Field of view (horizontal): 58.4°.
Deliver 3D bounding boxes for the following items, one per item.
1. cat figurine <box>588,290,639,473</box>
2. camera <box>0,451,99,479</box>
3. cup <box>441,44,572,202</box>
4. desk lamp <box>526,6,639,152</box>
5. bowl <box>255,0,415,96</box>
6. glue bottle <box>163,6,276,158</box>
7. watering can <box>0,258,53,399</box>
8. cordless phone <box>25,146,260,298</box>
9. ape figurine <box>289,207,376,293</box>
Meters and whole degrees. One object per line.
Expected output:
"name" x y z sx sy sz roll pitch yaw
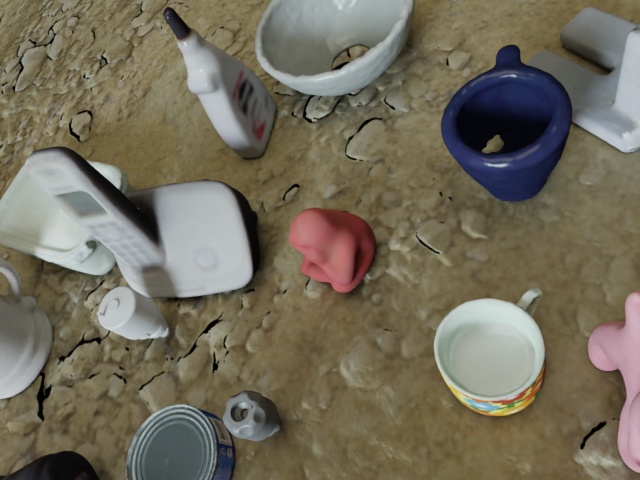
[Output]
"cat figurine" 0.203 0.090 0.327 0.067 0.118 0.127 -17 59 16
"camera" -0.253 0.243 0.461 0.137 0.101 0.143 -31 56 6
"cup" 0.150 -0.084 0.454 0.091 0.095 0.118 -1 64 24
"desk lamp" 0.227 -0.154 0.384 0.118 0.214 0.202 -44 56 -2
"bowl" 0.023 -0.207 0.587 0.167 0.075 0.167 -10 61 19
"glue bottle" -0.098 -0.156 0.554 0.037 0.174 0.078 -2 64 23
"watering can" -0.365 0.087 0.535 0.100 0.195 0.173 10 69 28
"cordless phone" -0.147 -0.022 0.499 0.147 0.186 0.094 -10 61 20
"ape figurine" 0.004 0.002 0.477 0.076 0.092 0.077 -29 57 8
